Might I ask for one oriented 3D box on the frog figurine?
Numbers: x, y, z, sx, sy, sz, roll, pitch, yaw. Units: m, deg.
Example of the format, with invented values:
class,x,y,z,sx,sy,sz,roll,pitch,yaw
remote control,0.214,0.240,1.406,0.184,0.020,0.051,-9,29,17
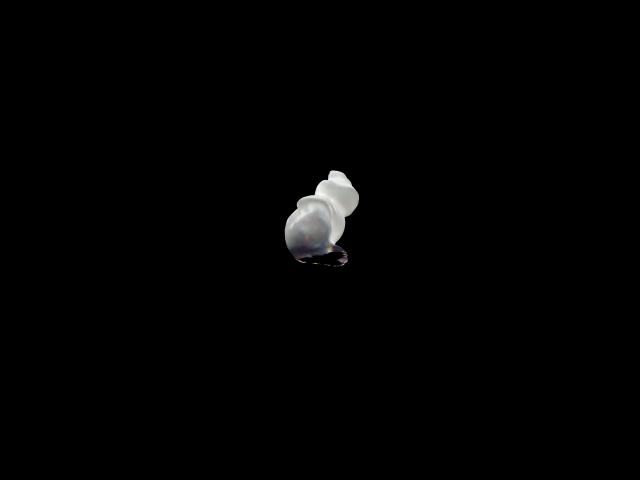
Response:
class,x,y,z,sx,sy,sz,roll,pitch,yaw
frog figurine,0.003,-0.043,0.850,0.122,0.162,0.136,-7,-18,21
